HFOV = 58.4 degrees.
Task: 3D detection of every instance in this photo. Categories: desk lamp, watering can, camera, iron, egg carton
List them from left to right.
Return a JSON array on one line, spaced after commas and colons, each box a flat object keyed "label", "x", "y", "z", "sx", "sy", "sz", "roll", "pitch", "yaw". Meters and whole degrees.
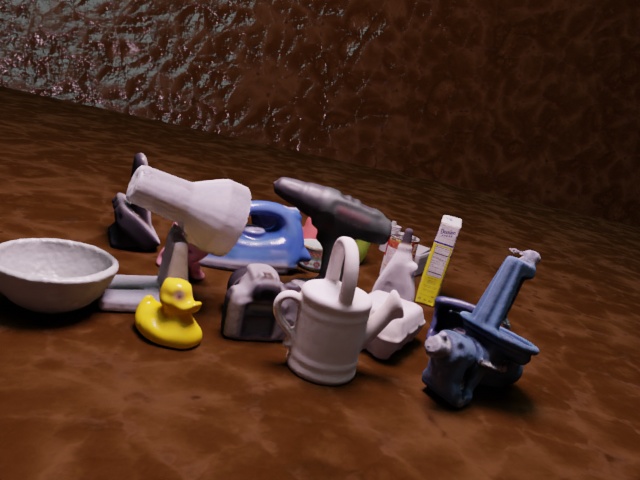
[{"label": "desk lamp", "x": -0.222, "y": -0.002, "z": 0.876, "sx": 0.204, "sy": 0.213, "sz": 0.117, "roll": 5, "pitch": 17, "yaw": -28}, {"label": "iron", "x": -0.141, "y": -0.018, "z": 1.141, "sx": 0.259, "sy": 0.141, "sz": 0.118, "roll": 4, "pitch": 17, "yaw": -29}, {"label": "camera", "x": -0.085, "y": 0.085, "z": 0.894, "sx": 0.143, "sy": 0.101, "sz": 0.136, "roll": 7, "pitch": 16, "yaw": -22}, {"label": "watering can", "x": 0.028, "y": 0.090, "z": 0.789, "sx": 0.173, "sy": 0.194, "sz": 0.100, "roll": 3, "pitch": 18, "yaw": -33}, {"label": "egg carton", "x": 0.103, "y": 0.134, "z": 0.930, "sx": 0.107, "sy": 0.069, "sz": 0.151, "roll": 20, "pitch": 17, "yaw": 25}]

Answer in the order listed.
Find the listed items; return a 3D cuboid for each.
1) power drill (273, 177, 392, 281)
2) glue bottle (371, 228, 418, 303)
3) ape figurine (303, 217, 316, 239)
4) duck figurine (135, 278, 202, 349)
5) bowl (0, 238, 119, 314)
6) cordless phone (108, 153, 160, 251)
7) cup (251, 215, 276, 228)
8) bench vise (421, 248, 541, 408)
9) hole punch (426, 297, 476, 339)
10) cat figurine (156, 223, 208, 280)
[{"label": "power drill", "x": 0.010, "y": 0.004, "z": 1.058, "sx": 0.230, "sy": 0.208, "sz": 0.075, "roll": 10, "pitch": 15, "yaw": -10}, {"label": "glue bottle", "x": 0.140, "y": 0.062, "z": 1.022, "sx": 0.078, "sy": 0.173, "sz": 0.037, "roll": 16, "pitch": 16, "yaw": 12}, {"label": "ape figurine", "x": -0.019, "y": -0.011, "z": 1.310, "sx": 0.077, "sy": 0.092, "sz": 0.076, "roll": 19, "pitch": 16, "yaw": 23}, {"label": "duck figurine", "x": -0.206, "y": 0.093, "z": 0.793, "sx": 0.104, "sy": 0.086, "sz": 0.078, "roll": 20, "pitch": 17, "yaw": 25}, {"label": "bowl", "x": -0.374, "y": 0.058, "z": 0.803, "sx": 0.167, "sy": 0.075, "sz": 0.167, "roll": 12, "pitch": 15, "yaw": -3}, {"label": "cordless phone", "x": -0.355, "y": -0.084, "z": 1.120, "sx": 0.094, "sy": 0.185, "sz": 0.147, "roll": 4, "pitch": 17, "yaw": -30}, {"label": "cup", "x": -0.130, "y": -0.036, "z": 1.303, "sx": 0.117, "sy": 0.095, "sz": 0.092, "roll": 20, "pitch": 17, "yaw": 24}, {"label": "bench vise", "x": 0.243, "y": 0.122, "z": 0.800, "sx": 0.121, "sy": 0.220, "sz": 0.208, "roll": 22, "pitch": 18, "yaw": 32}, {"label": "hole punch", "x": 0.245, "y": 0.138, "z": 0.990, "sx": 0.108, "sy": 0.091, "sz": 0.101, "roll": 18, "pitch": 16, "yaw": 20}, {"label": "cat figurine", "x": -0.234, "y": 0.008, "z": 1.017, "sx": 0.067, "sy": 0.118, "sz": 0.127, "roll": 0, "pitch": 20, "yaw": -40}]
